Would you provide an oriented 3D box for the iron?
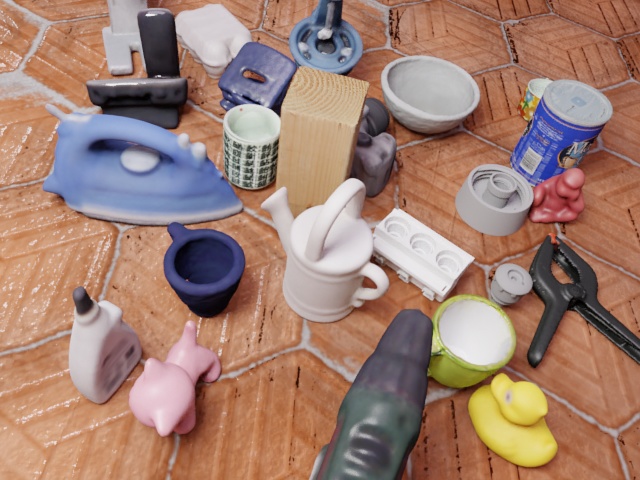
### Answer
[{"bbox_3d":[-0.228,-0.105,0.754,0.258,0.141,0.118,8,51,-3],"label":"iron"}]

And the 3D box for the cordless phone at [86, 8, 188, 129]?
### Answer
[{"bbox_3d":[-0.271,-0.259,0.842,0.148,0.185,0.094,-9,54,-15],"label":"cordless phone"}]

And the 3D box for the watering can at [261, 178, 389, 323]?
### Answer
[{"bbox_3d":[0.005,0.004,0.672,0.172,0.194,0.101,16,51,4],"label":"watering can"}]

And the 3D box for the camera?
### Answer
[{"bbox_3d":[0.063,-0.162,0.872,0.143,0.101,0.137,33,54,17],"label":"camera"}]

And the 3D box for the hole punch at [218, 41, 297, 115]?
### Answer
[{"bbox_3d":[-0.100,-0.251,0.923,0.108,0.091,0.101,28,53,13],"label":"hole punch"}]

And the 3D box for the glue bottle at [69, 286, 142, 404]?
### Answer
[{"bbox_3d":[-0.223,0.097,0.575,0.037,0.173,0.078,26,53,12],"label":"glue bottle"}]

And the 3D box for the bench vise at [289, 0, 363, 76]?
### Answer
[{"bbox_3d":[0.001,-0.358,0.940,0.122,0.220,0.207,-10,54,-16],"label":"bench vise"}]

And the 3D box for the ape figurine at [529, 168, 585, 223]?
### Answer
[{"bbox_3d":[0.360,-0.070,0.851,0.077,0.092,0.076,35,55,18],"label":"ape figurine"}]

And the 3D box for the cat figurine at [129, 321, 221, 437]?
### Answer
[{"bbox_3d":[-0.151,0.143,0.586,0.067,0.118,0.128,16,51,4],"label":"cat figurine"}]

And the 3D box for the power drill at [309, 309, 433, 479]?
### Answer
[{"bbox_3d":[0.035,0.198,0.514,0.075,0.208,0.230,20,52,8],"label":"power drill"}]

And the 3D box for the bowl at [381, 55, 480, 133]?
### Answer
[{"bbox_3d":[0.177,-0.233,0.963,0.167,0.075,0.167,4,51,-5],"label":"bowl"}]

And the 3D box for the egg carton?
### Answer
[{"bbox_3d":[-0.184,-0.351,1.002,0.107,0.069,0.150,-28,61,-27],"label":"egg carton"}]

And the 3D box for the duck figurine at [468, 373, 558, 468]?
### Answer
[{"bbox_3d":[0.220,0.192,0.627,0.078,0.086,0.104,-30,61,-28],"label":"duck figurine"}]

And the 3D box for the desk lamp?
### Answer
[{"bbox_3d":[-0.318,-0.420,0.944,0.118,0.213,0.203,-11,54,-17],"label":"desk lamp"}]

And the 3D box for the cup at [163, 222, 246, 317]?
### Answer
[{"bbox_3d":[-0.144,0.040,0.683,0.092,0.095,0.117,-32,63,-29],"label":"cup"}]
